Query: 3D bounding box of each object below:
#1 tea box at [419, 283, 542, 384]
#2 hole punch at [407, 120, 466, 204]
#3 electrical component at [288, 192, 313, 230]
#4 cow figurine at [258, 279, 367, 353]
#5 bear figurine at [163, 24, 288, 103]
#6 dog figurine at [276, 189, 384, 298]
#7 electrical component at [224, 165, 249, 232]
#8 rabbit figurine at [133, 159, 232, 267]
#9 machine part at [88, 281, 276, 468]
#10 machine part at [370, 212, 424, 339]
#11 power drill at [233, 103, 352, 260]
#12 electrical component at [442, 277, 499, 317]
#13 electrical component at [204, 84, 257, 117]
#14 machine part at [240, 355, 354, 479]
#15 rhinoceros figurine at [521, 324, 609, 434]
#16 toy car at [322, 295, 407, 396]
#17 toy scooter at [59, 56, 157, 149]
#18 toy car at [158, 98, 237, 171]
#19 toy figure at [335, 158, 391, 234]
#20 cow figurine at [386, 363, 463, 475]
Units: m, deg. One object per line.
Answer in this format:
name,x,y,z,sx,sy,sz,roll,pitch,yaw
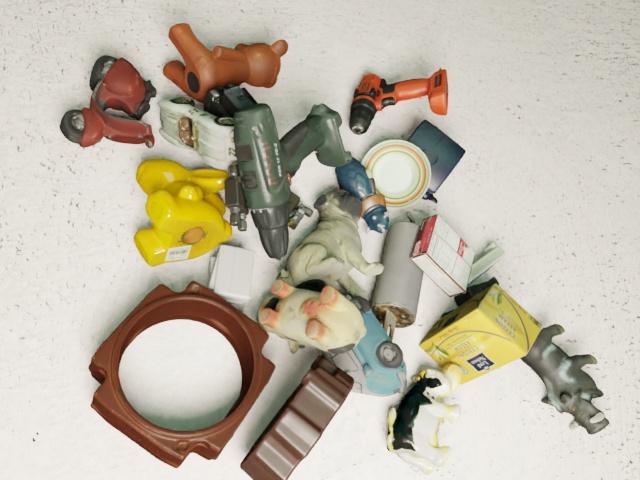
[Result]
tea box,0.243,0.149,0.833,0.098,0.169,0.068,43,54,7
hole punch,0.205,-0.155,1.045,0.142,0.092,0.116,39,59,-2
electrical component,-0.067,-0.058,0.902,0.102,0.045,0.078,38,56,1
cow figurine,-0.018,0.110,0.747,0.127,0.195,0.085,37,66,-36
bear figurine,-0.164,-0.324,0.973,0.132,0.120,0.196,46,54,12
dog figurine,-0.001,0.000,0.873,0.172,0.121,0.191,6,48,-30
electrical component,-0.124,-0.063,0.807,0.021,0.063,0.094,-7,77,7
rabbit figurine,-0.211,-0.065,0.810,0.162,0.121,0.173,-17,53,-32
machine part,-0.177,0.170,0.703,0.201,0.087,0.201,37,54,0
machine part,0.135,0.056,0.900,0.079,0.079,0.243,23,54,-8
power drill,-0.042,-0.111,0.840,0.207,0.086,0.231,-34,118,-35
electrical component,0.272,0.117,0.938,0.119,0.047,0.075,-12,66,-29
electrical component,-0.143,-0.188,0.893,0.058,0.134,0.115,-33,76,-34
machine part,-0.031,0.231,0.679,0.056,0.179,0.179,37,55,6
rhinoceros figurine,0.415,0.235,0.912,0.112,0.073,0.190,-29,75,-33
toy car,0.055,0.166,0.791,0.103,0.109,0.162,-28,64,-13
toy scooter,-0.319,-0.212,0.872,0.135,0.075,0.184,20,59,-10
toy car,-0.191,-0.171,0.858,0.202,0.073,0.056,30,39,34
toy figure,0.082,-0.078,0.963,0.058,0.064,0.154,-14,67,-39
cow figurine,0.156,0.250,0.805,0.098,0.068,0.167,26,54,1
